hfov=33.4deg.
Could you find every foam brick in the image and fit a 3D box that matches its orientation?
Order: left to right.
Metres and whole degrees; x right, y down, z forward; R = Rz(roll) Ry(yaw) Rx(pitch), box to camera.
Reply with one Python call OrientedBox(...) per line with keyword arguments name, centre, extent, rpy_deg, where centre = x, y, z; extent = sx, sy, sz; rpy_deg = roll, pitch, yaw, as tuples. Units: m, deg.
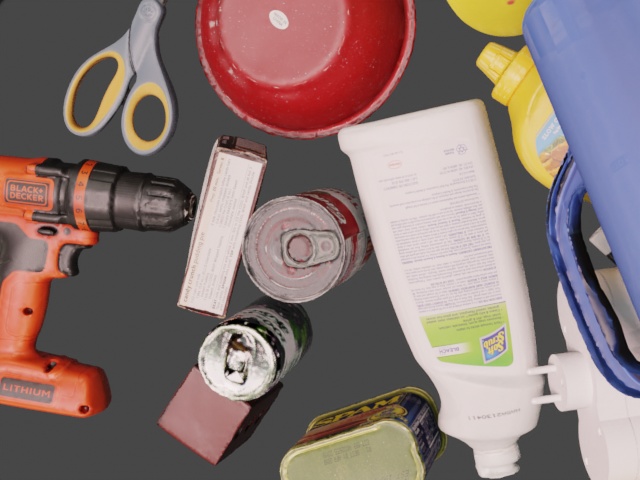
OrientedBox(name="foam brick", centre=(-0.069, 0.116, 0.759), extent=(0.051, 0.078, 0.053), rpy_deg=(35, 103, 10))

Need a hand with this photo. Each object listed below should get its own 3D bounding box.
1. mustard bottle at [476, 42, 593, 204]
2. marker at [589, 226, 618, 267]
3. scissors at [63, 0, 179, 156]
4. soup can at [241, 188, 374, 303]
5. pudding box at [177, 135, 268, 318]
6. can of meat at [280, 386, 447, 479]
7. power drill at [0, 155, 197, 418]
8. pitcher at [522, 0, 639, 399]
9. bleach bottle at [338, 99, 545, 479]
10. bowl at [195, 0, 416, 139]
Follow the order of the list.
OrientedBox(name="mustard bottle", centre=(0.183, -0.067, 0.682), extent=(0.192, 0.058, 0.096), rpy_deg=(36, 101, 8))
OrientedBox(name="marker", centre=(0.228, 0.035, 0.703), extent=(0.121, 0.020, 0.020), rpy_deg=(44, 105, 6))
OrientedBox(name="scissors", centre=(-0.112, -0.147, 0.773), extent=(0.096, 0.016, 0.202), rpy_deg=(41, 104, 6))
OrientedBox(name="soup can", centre=(-0.005, 0.001, 0.716), extent=(0.068, 0.102, 0.068), rpy_deg=(2, 97, 14))
OrientedBox(name="pudding box", centre=(-0.066, -0.012, 0.734), extent=(0.039, 0.090, 0.113), rpy_deg=(12, 100, -7))
OrientedBox(name="can of meat", centre=(0.030, 0.147, 0.734), extent=(0.102, 0.083, 0.057), rpy_deg=(-21, 90, 16))
OrientedBox(name="power drill", centre=(-0.187, 0.032, 0.793), extent=(0.184, 0.057, 0.188), rpy_deg=(7, 96, 11))
OrientedBox(name="pitcher", centre=(0.198, -0.036, 0.585), extent=(0.149, 0.145, 0.243), rpy_deg=(-22, 75, -1))
OrientedBox(name="bleach bottle", centre=(0.088, 0.037, 0.718), extent=(0.103, 0.068, 0.251), rpy_deg=(-11, 96, 15))
OrientedBox(name="bowl", centre=(-0.018, -0.149, 0.728), extent=(0.162, 0.055, 0.162), rpy_deg=(2, 97, 15))
